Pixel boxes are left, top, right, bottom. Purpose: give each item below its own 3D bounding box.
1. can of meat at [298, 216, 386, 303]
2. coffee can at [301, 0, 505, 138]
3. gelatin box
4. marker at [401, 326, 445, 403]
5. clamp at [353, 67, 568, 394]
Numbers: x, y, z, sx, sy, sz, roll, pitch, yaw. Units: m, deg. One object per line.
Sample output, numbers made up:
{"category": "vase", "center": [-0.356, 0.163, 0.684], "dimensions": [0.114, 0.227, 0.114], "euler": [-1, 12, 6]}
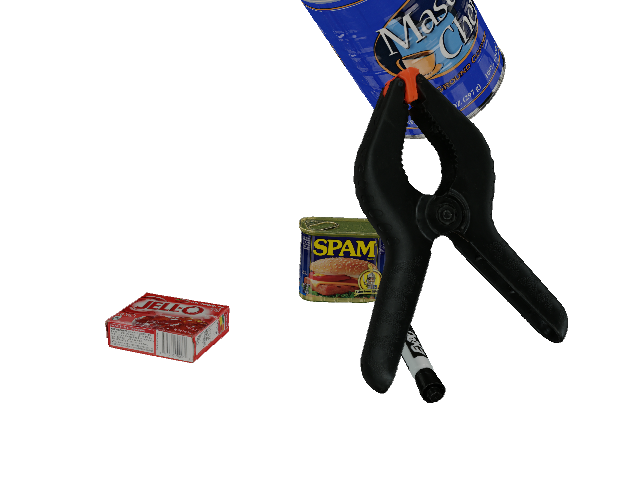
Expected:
{"category": "can of meat", "center": [0.025, 0.022, 1.190], "dimensions": [0.102, 0.084, 0.057], "euler": [2, 17, -2]}
{"category": "coffee can", "center": [0.055, -0.155, 0.744], "dimensions": [0.103, 0.102, 0.140], "euler": [0, -37, 37]}
{"category": "gelatin box", "center": [-0.137, 0.077, 0.964], "dimensions": [0.089, 0.030, 0.073], "euler": [8, 20, 20]}
{"category": "marker", "center": [0.072, 0.088, 0.837], "dimensions": [0.020, 0.020, 0.121], "euler": [0, 28, -14]}
{"category": "clamp", "center": [0.055, -0.004, 0.576], "dimensions": [0.120, 0.171, 0.039], "euler": [-23, -1, -22]}
